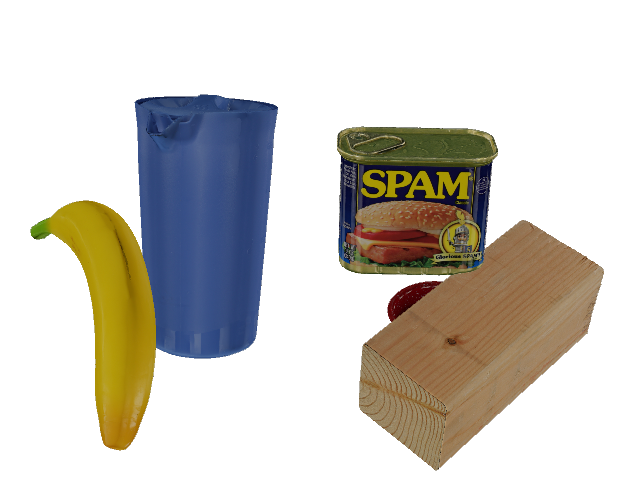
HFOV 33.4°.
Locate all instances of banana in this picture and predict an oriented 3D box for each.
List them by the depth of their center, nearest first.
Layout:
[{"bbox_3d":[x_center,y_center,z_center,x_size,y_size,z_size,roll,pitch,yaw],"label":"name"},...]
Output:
[{"bbox_3d":[-0.132,0.035,0.659,0.037,0.070,0.198,13,33,-37],"label":"banana"}]

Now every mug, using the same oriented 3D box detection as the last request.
[{"bbox_3d":[0.124,0.095,1.118,0.093,0.081,0.117,10,37,24],"label":"mug"}]

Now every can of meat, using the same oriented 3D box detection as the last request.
[{"bbox_3d":[0.061,-0.025,0.698,0.102,0.084,0.057,1,25,1],"label":"can of meat"}]

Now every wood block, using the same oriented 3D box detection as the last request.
[{"bbox_3d":[0.136,0.083,0.902,0.205,0.090,0.091,-34,54,-30],"label":"wood block"}]

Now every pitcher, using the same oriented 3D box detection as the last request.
[{"bbox_3d":[-0.106,-0.019,1.030,0.149,0.243,0.145,-2,15,-19],"label":"pitcher"}]
